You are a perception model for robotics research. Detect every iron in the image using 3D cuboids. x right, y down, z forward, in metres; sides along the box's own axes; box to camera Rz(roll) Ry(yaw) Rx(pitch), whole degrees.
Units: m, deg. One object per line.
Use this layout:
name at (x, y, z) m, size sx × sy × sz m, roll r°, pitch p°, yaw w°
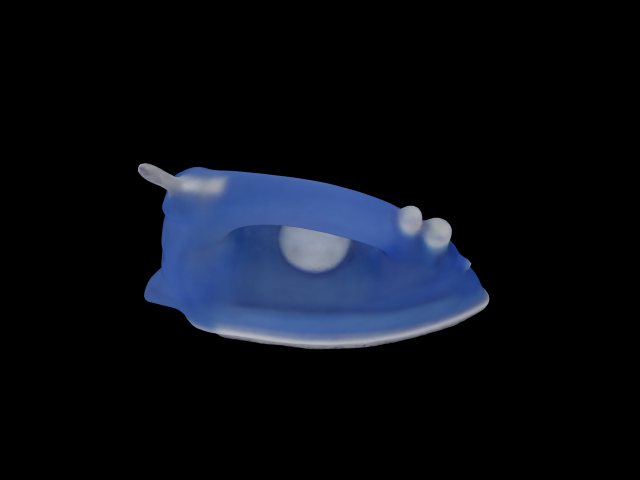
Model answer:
iron at (0.004, 0.001, 0.400) m, size 0.258 × 0.141 × 0.118 m, roll 6°, pitch 63°, yaw 3°
